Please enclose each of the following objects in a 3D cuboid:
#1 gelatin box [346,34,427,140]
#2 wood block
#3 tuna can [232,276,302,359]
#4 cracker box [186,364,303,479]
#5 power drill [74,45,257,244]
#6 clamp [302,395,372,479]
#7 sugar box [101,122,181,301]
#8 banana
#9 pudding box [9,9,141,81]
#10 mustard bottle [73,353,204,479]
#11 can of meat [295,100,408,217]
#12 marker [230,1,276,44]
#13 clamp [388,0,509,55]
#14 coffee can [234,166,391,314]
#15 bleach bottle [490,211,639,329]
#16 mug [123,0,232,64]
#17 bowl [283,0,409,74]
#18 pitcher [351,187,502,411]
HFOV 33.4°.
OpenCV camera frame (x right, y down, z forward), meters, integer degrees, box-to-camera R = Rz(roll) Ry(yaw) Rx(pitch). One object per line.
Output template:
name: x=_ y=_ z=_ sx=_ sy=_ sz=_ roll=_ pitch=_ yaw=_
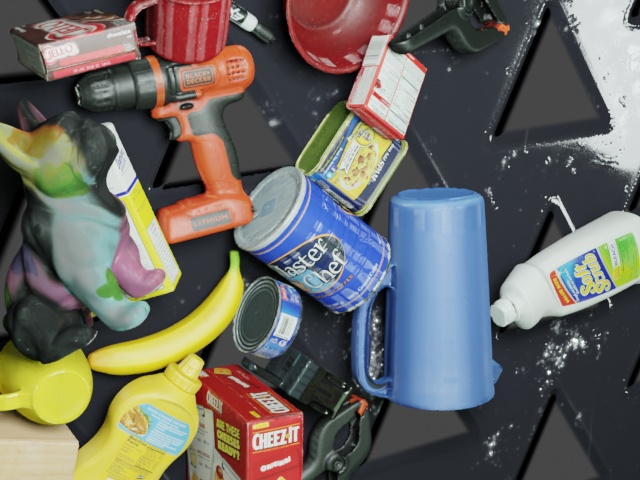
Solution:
gelatin box: x=0.071 y=-0.161 z=1.132 sx=0.073 sy=0.030 sz=0.089 roll=33 pitch=72 yaw=-44
wood block: x=-0.349 y=0.218 z=1.025 sx=0.205 sy=0.091 sz=0.090 roll=8 pitch=99 yaw=-30
tuna can: x=-0.057 y=0.085 z=1.152 sx=0.033 sy=0.086 sz=0.086 roll=23 pitch=91 yaw=-32
cracker box: x=-0.081 y=0.259 z=1.136 sx=0.072 sy=0.164 sz=0.214 roll=-6 pitch=105 yaw=-29
power drill: x=-0.145 y=-0.095 z=1.078 sx=0.184 sy=0.057 sz=0.188 roll=-14 pitch=109 yaw=-21
clamp: x=0.018 y=0.270 z=1.264 sx=0.120 sy=0.039 sz=0.171 roll=39 pitch=82 yaw=-32
sugar box: x=-0.213 y=-0.021 z=1.045 sx=0.093 sy=0.048 sz=0.176 roll=-15 pitch=111 yaw=13
banana: x=-0.151 y=0.093 z=1.134 sx=0.197 sy=0.037 sz=0.069 roll=-38 pitch=102 yaw=-16
pudding box: x=-0.226 y=-0.181 z=0.980 sx=0.089 sy=0.114 sz=0.039 roll=-18 pitch=113 yaw=-24
mustard bottle: x=-0.183 y=0.200 z=1.115 sx=0.096 sy=0.058 sz=0.191 roll=34 pitch=93 yaw=-28
can of meat: x=0.033 y=-0.091 z=1.174 sx=0.083 sy=0.058 sz=0.102 roll=36 pitch=84 yaw=-28
marker: x=-0.094 y=-0.237 z=1.092 sx=0.121 sy=0.020 sz=0.020 roll=30 pitch=87 yaw=-30
clamp: x=0.147 y=-0.270 z=1.166 sx=0.209 sy=0.036 sz=0.164 roll=3 pitch=93 yaw=-51
coffee can: x=-0.008 y=0.001 z=1.148 sx=0.140 sy=0.103 sz=0.103 roll=37 pitch=84 yaw=-30
bleach bottle: x=0.308 y=0.051 z=1.327 sx=0.250 sy=0.068 sz=0.102 roll=-26 pitch=112 yaw=-31
mug: x=-0.136 y=-0.219 z=1.017 sx=0.117 sy=0.093 sz=0.082 roll=-31 pitch=152 yaw=-31
bowl: x=0.017 y=-0.258 z=1.113 sx=0.161 sy=0.055 sz=0.162 roll=-18 pitch=122 yaw=-32
pitcher: x=0.125 y=0.067 z=1.225 sx=0.149 sy=0.145 sz=0.243 roll=-22 pitch=113 yaw=-61
